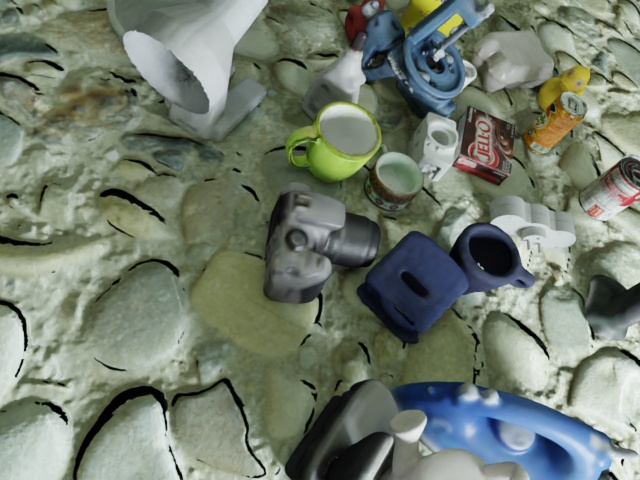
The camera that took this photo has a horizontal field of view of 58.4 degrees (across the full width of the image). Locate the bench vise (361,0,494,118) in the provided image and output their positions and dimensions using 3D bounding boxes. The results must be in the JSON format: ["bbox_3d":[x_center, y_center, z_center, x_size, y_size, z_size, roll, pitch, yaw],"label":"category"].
[{"bbox_3d":[0.149,-0.299,0.863,0.207,0.219,0.121,28,56,-3],"label":"bench vise"}]

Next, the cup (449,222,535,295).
[{"bbox_3d":[0.219,0.042,0.775,0.118,0.095,0.092,30,56,-2],"label":"cup"}]

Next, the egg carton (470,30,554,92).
[{"bbox_3d":[0.350,-0.326,1.042,0.151,0.069,0.107,-14,68,-26],"label":"egg carton"}]

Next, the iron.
[{"bbox_3d":[0.214,0.211,0.652,0.258,0.141,0.119,25,57,-6],"label":"iron"}]

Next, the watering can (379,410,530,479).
[{"bbox_3d":[0.125,0.254,0.564,0.173,0.194,0.101,37,56,2],"label":"watering can"}]

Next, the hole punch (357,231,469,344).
[{"bbox_3d":[0.118,0.060,0.730,0.108,0.091,0.101,44,57,7],"label":"hole punch"}]

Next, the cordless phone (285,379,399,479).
[{"bbox_3d":[0.048,0.202,0.569,0.094,0.185,0.148,35,56,1],"label":"cordless phone"}]

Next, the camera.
[{"bbox_3d":[0.007,0.003,0.714,0.137,0.100,0.143,12,59,-14],"label":"camera"}]

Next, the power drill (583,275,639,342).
[{"bbox_3d":[0.472,0.053,0.795,0.075,0.208,0.230,31,56,-1],"label":"power drill"}]

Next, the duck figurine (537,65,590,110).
[{"bbox_3d":[0.459,-0.284,1.050,0.105,0.086,0.077,-29,75,-31],"label":"duck figurine"}]

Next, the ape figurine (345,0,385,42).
[{"bbox_3d":[0.083,-0.372,0.955,0.078,0.092,0.076,32,56,-1],"label":"ape figurine"}]

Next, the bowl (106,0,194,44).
[{"bbox_3d":[-0.214,-0.297,0.813,0.168,0.074,0.167,9,60,-16],"label":"bowl"}]

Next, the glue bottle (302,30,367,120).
[{"bbox_3d":[0.030,-0.225,0.805,0.078,0.173,0.037,45,57,8],"label":"glue bottle"}]

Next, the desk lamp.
[{"bbox_3d":[-0.141,-0.225,0.717,0.118,0.213,0.203,35,56,1],"label":"desk lamp"}]
